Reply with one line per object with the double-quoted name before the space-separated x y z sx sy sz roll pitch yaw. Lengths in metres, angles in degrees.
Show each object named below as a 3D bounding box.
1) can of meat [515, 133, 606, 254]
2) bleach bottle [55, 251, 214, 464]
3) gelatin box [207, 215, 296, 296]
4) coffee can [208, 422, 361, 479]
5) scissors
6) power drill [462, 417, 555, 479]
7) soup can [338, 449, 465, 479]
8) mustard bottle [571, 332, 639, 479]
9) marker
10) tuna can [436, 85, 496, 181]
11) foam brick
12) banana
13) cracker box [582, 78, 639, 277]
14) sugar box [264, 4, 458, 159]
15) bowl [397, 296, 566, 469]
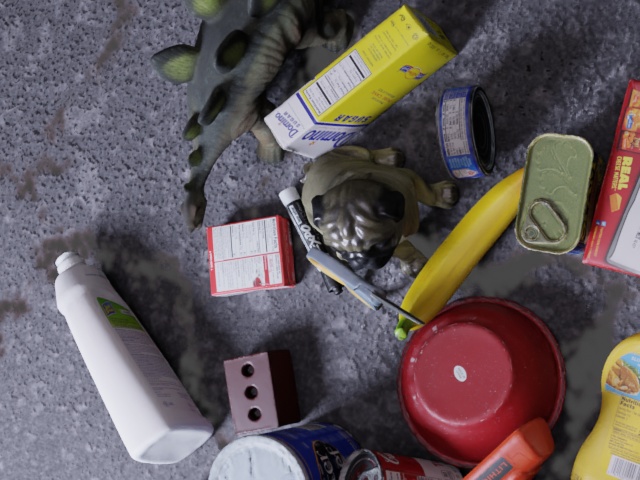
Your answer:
"can of meat" 0.215 -0.037 0.941 0.058 0.083 0.102 9 90 25
"bleach bottle" -0.212 0.116 1.136 0.068 0.102 0.251 -40 64 11
"gelatin box" -0.071 0.017 1.103 0.089 0.030 0.073 -9 81 24
"coffee can" -0.027 0.229 1.006 0.103 0.140 0.103 -2 86 25
"scissors" 0.056 0.057 0.977 0.016 0.096 0.202 -52 40 -4
"power drill" 0.212 0.243 0.880 0.185 0.057 0.188 -49 66 29
"soup can" 0.076 0.231 0.969 0.069 0.102 0.068 -34 49 49
"mustard bottle" 0.286 0.137 0.910 0.096 0.058 0.191 18 94 31
"marker" -0.007 0.001 1.080 0.020 0.020 0.121 -33 74 20
"tuna can" 0.135 -0.099 0.982 0.034 0.086 0.086 -6 84 23
"foam brick" -0.058 0.152 1.075 0.053 0.051 0.078 -14 80 23
"banana" 0.133 0.014 0.987 0.037 0.070 0.198 38 87 -11
"cracker box" 0.346 -0.032 0.886 0.214 0.072 0.164 15 94 24
"sugar box" 0.040 -0.148 1.027 0.176 0.093 0.048 -40 72 19
"bowl" 0.137 0.125 0.968 0.162 0.055 0.162 -7 72 24
